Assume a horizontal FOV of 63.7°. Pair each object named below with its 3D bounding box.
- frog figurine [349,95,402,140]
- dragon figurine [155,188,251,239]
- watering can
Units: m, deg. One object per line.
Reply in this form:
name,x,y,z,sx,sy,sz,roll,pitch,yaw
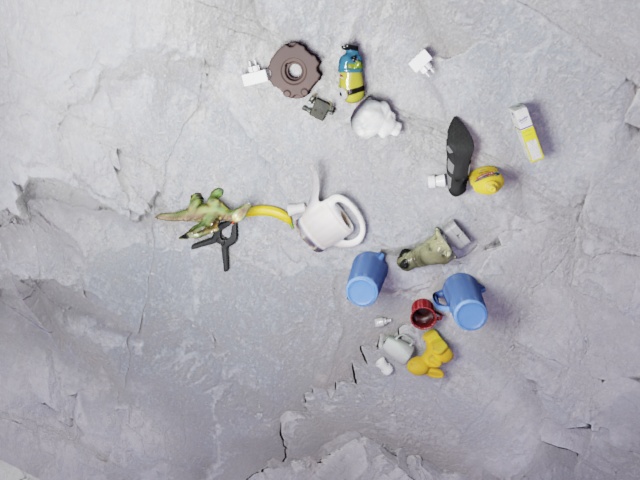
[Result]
frog figurine,0.183,-0.380,1.664,0.160,0.122,0.137,37,91,7
dragon figurine,-0.422,-0.074,1.791,0.409,0.247,0.120,-14,113,11
watering can,0.005,-0.090,1.782,0.222,0.106,0.343,-34,113,18
